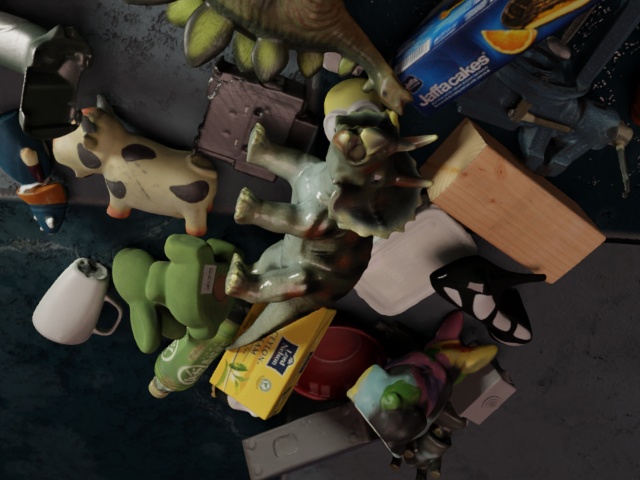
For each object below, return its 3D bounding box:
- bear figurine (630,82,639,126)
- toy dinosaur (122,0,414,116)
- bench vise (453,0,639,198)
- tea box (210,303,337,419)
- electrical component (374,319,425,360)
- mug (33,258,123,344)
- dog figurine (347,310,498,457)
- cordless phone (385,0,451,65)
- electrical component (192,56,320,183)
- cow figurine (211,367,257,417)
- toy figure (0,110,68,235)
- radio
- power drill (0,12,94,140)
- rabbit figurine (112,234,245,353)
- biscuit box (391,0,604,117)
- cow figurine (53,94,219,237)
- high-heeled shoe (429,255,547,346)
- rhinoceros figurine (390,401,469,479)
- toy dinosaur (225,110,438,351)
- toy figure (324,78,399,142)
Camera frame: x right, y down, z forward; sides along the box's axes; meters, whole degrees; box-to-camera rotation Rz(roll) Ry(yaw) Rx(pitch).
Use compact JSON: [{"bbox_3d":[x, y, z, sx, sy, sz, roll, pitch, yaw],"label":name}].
[{"bbox_3d":[0.400,-0.198,0.552,0.132,0.120,0.195,-16,123,6],"label":"bear figurine"},{"bbox_3d":[-0.095,-0.277,0.489,0.471,0.105,0.198,45,109,-7],"label":"toy dinosaur"},{"bbox_3d":[0.262,-0.178,0.554,0.224,0.129,0.240,25,136,0],"label":"bench vise"},{"bbox_3d":[-0.062,0.145,0.740,0.098,0.068,0.169,28,88,17],"label":"tea box"},{"bbox_3d":[0.115,0.159,0.839,0.094,0.021,0.063,31,118,-19],"label":"electrical component"},{"bbox_3d":[-0.331,0.087,0.756,0.109,0.081,0.107,28,109,-12],"label":"mug"},{"bbox_3d":[0.151,0.191,0.762,0.219,0.109,0.191,-41,154,-10],"label":"dog figurine"},{"bbox_3d":[0.103,-0.247,0.545,0.146,0.089,0.184,31,131,-20],"label":"cordless phone"},{"bbox_3d":[-0.071,-0.135,0.625,0.134,0.058,0.114,16,123,-10],"label":"electrical component"},{"bbox_3d":[-0.112,0.194,0.837,0.098,0.068,0.167,17,120,-4],"label":"cow figurine"},{"bbox_3d":[-0.350,-0.078,0.657,0.058,0.064,0.154,-21,123,-10],"label":"toy figure"},{"bbox_3d":[-0.005,0.325,0.881,0.230,0.073,0.131,-27,156,15],"label":"radio"},{"bbox_3d":[-0.342,-0.183,0.553,0.207,0.086,0.231,33,115,17],"label":"power drill"},{"bbox_3d":[-0.201,0.064,0.723,0.170,0.121,0.159,7,98,24],"label":"rabbit figurine"},{"bbox_3d":[0.155,-0.196,0.491,0.062,0.059,0.203,32,142,-26],"label":"biscuit box"},{"bbox_3d":[-0.217,-0.089,0.639,0.195,0.085,0.127,16,128,-8],"label":"cow figurine"},{"bbox_3d":[0.211,0.095,0.730,0.145,0.086,0.248,-4,148,2],"label":"high-heeled shoe"},{"bbox_3d":[0.188,0.339,0.909,0.073,0.112,0.190,32,136,13],"label":"rhinoceros figurine"},{"bbox_3d":[-0.003,0.006,0.602,0.192,0.131,0.404,11,136,-5],"label":"toy dinosaur"},{"bbox_3d":[0.058,-0.102,0.635,0.082,0.089,0.180,-29,128,2],"label":"toy figure"}]
